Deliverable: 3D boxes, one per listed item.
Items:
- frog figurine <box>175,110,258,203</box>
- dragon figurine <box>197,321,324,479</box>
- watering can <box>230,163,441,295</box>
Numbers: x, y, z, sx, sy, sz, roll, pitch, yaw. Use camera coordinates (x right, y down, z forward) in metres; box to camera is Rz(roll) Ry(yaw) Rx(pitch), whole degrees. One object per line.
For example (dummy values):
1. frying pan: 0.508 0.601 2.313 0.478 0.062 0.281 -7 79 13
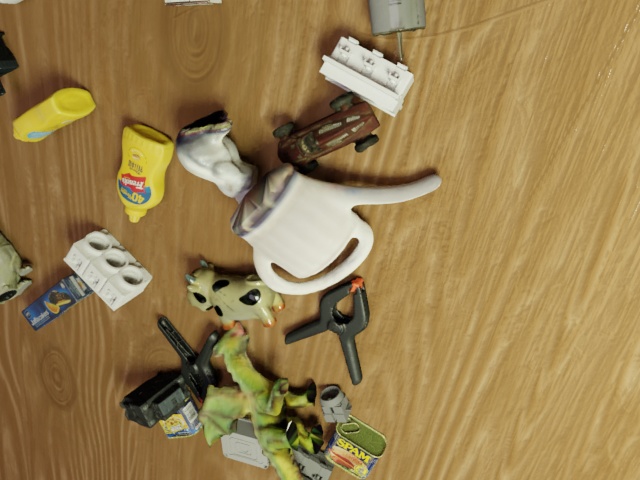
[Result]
1. frog figurine: -0.173 -0.126 0.876 0.138 0.124 0.156 24 135 52
2. dragon figurine: -0.130 0.369 1.022 0.242 0.122 0.410 -5 91 25
3. watering can: 0.003 -0.041 0.822 0.222 0.106 0.343 37 118 -20
